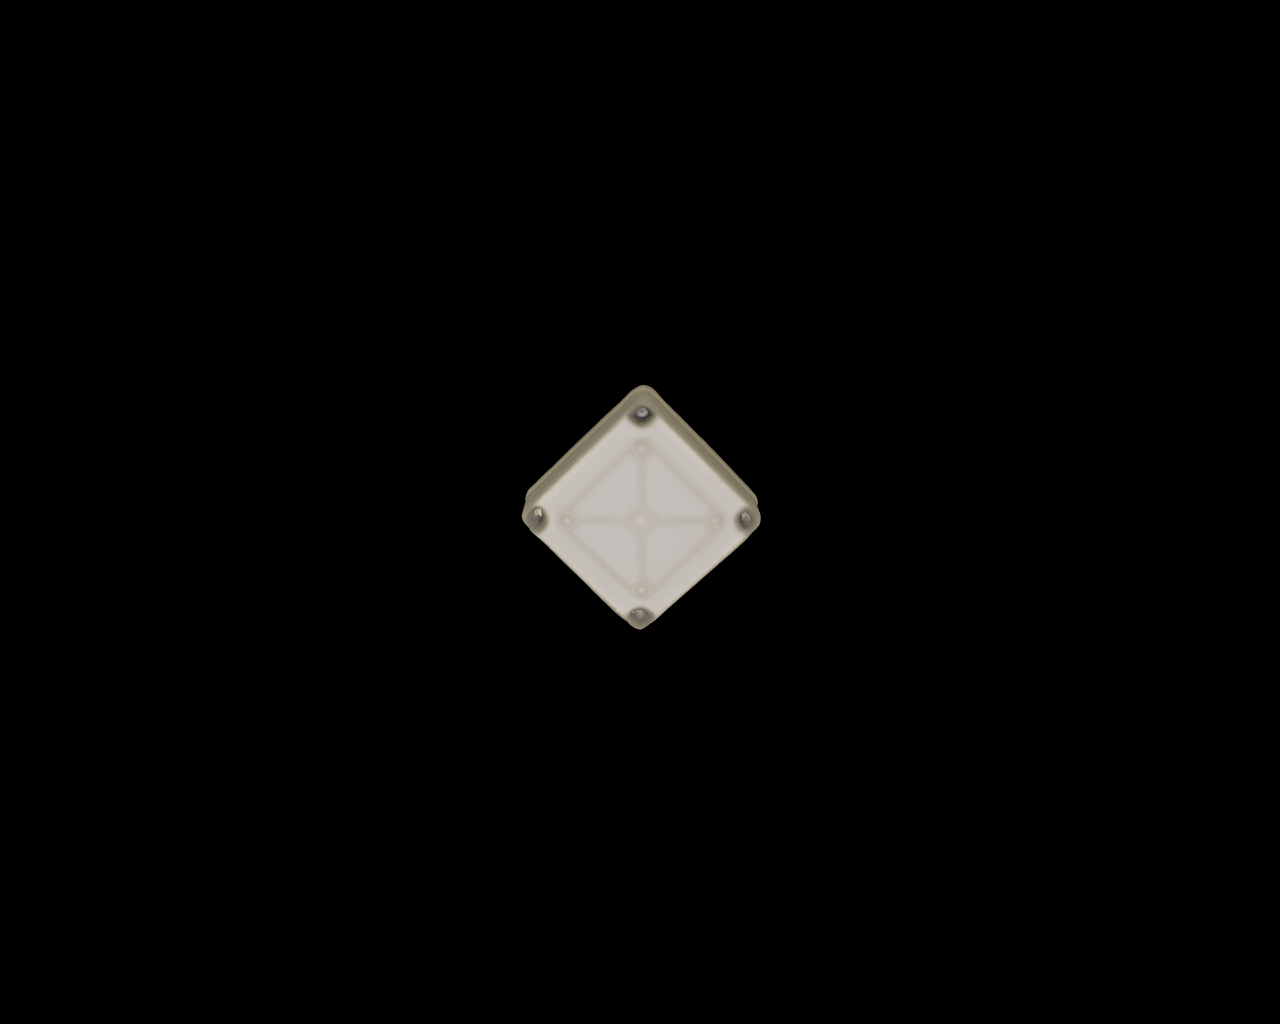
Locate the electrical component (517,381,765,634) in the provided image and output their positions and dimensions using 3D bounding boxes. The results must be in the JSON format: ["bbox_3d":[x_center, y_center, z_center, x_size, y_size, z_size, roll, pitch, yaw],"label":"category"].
[{"bbox_3d":[0.001,-0.003,0.650,0.108,0.108,0.056,-43,12,11],"label":"electrical component"}]
